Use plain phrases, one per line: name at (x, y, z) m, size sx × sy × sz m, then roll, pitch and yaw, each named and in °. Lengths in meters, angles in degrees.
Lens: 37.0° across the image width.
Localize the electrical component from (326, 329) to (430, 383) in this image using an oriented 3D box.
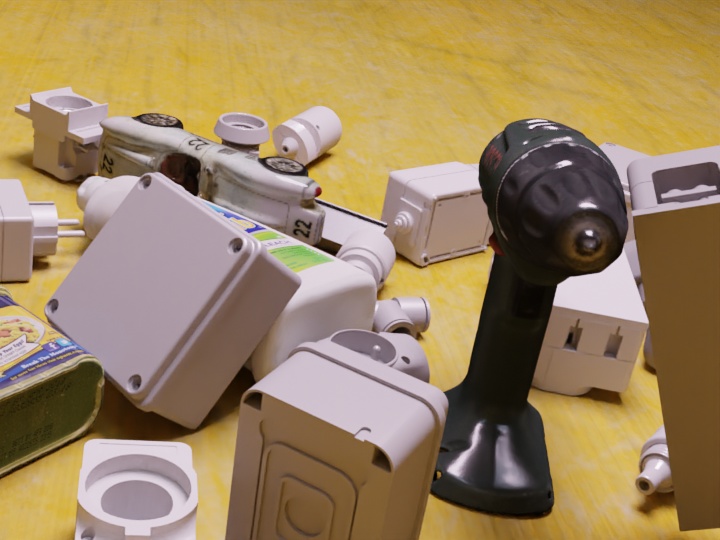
electrical component at (0.008, 0.072, 0.621) m, size 0.077 × 0.044 × 0.079 m, roll -8°, pitch 32°, yaw -34°

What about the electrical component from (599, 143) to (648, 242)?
electrical component at (0.249, -0.066, 0.986) m, size 0.109 × 0.056 × 0.109 m, roll 23°, pitch 28°, yaw 24°

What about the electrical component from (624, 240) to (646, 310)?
electrical component at (0.228, 0.009, 0.818) m, size 0.043 × 0.077 × 0.079 m, roll 28°, pitch 52°, yaw -42°

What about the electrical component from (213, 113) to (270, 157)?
electrical component at (-0.103, -0.102, 0.921) m, size 0.048 × 0.055 × 0.066 m, roll 7°, pitch 26°, yaw -9°

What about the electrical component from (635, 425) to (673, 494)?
electrical component at (0.177, 0.111, 0.620) m, size 0.035 × 0.035 × 0.061 m, roll 27°, pitch 33°, yaw 31°

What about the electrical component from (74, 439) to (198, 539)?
electrical component at (-0.100, 0.117, 0.474) m, size 0.050 × 0.055 × 0.089 m, roll 5°, pitch 26°, yaw -13°

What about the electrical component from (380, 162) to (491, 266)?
electrical component at (0.057, -0.047, 0.865) m, size 0.096 × 0.061 × 0.061 m, roll -13°, pitch 34°, yaw -40°

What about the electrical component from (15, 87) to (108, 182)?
electrical component at (-0.238, -0.109, 0.875) m, size 0.081 × 0.063 × 0.042 m, roll 25°, pitch 30°, yaw 27°

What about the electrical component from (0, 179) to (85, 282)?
electrical component at (-0.228, -0.028, 0.731) m, size 0.077 × 0.047 × 0.065 m, roll -2°, pitch 28°, yaw -26°

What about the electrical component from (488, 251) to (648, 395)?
electrical component at (0.141, 0.021, 0.758) m, size 0.089 × 0.061 × 0.150 m, roll 11°, pitch 26°, yaw 0°

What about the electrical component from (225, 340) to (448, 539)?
electrical component at (-0.011, 0.097, 0.485) m, size 0.078 × 0.113 × 0.057 m, roll 22°, pitch 30°, yaw 22°

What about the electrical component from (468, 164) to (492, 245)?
electrical component at (0.122, -0.059, 0.932) m, size 0.077 × 0.047 × 0.066 m, roll -6°, pitch 30°, yaw -31°

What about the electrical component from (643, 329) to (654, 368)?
electrical component at (0.250, 0.050, 0.751) m, size 0.095 × 0.053 × 0.059 m, roll 17°, pitch 26°, yaw 13°

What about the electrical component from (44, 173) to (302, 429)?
electrical component at (-0.108, 0.016, 0.613) m, size 0.109 × 0.108 × 0.056 m, roll 33°, pitch -5°, yaw 38°

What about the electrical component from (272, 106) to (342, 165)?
electrical component at (-0.052, -0.122, 0.997) m, size 0.043 × 0.043 × 0.081 m, roll 19°, pitch 27°, yaw 16°

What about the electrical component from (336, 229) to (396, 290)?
electrical component at (0.000, 0.000, 0.771) m, size 0.040 × 0.040 × 0.078 m, roll 15°, pitch 26°, yaw 8°

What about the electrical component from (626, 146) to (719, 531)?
electrical component at (0.193, 0.031, 0.511) m, size 0.105 × 0.186 × 0.060 m, roll -9°, pitch 30°, yaw 14°
